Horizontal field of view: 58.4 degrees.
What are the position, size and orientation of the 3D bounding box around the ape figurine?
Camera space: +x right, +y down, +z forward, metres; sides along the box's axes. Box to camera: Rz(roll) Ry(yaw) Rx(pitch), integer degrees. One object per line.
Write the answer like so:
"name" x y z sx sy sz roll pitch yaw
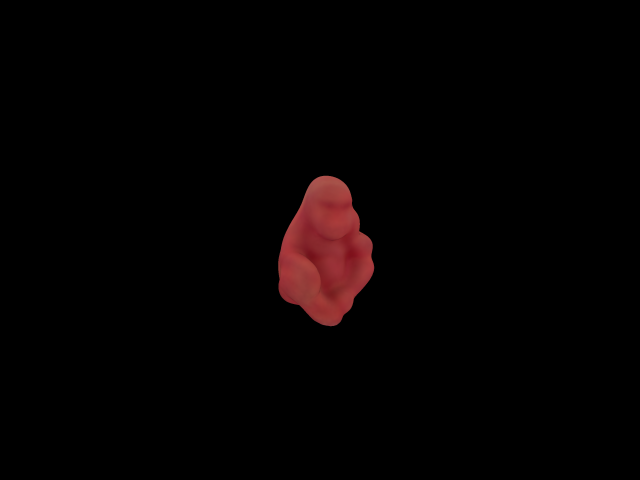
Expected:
"ape figurine" 0.004 0.001 0.400 0.078 0.092 0.076 -10 23 -26
